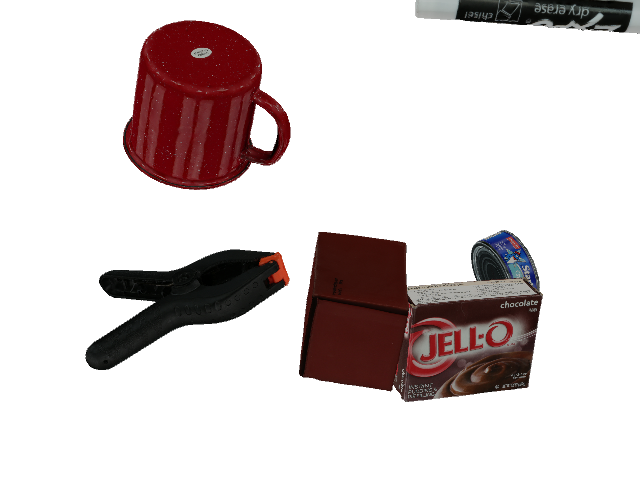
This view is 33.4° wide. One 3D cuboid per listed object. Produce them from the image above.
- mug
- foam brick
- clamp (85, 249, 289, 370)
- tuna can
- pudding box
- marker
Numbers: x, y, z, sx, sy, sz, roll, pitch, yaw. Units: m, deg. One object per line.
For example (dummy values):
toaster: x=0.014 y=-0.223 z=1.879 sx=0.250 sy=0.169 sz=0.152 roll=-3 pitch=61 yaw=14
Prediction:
mug: x=-0.075 y=-0.090 z=0.729 sx=0.117 sy=0.082 sz=0.093 roll=25 pitch=46 yaw=9
foam brick: x=0.019 y=0.037 z=0.588 sx=0.053 sy=0.051 sz=0.078 roll=9 pitch=27 yaw=0
clamp: x=-0.112 y=0.051 z=0.864 sx=0.171 sy=0.039 sz=0.120 roll=-13 pitch=38 yaw=14
tuna can: x=0.199 y=0.034 z=1.159 sx=0.033 sy=0.086 sz=0.086 roll=-22 pitch=6 yaw=-16
pudding box: x=0.118 y=0.079 z=0.866 sx=0.113 sy=0.090 sz=0.039 roll=-5 pitch=28 yaw=-16
marker: x=0.097 y=-0.088 z=0.401 sx=0.121 sy=0.020 sz=0.020 roll=5 pitch=0 yaw=2
